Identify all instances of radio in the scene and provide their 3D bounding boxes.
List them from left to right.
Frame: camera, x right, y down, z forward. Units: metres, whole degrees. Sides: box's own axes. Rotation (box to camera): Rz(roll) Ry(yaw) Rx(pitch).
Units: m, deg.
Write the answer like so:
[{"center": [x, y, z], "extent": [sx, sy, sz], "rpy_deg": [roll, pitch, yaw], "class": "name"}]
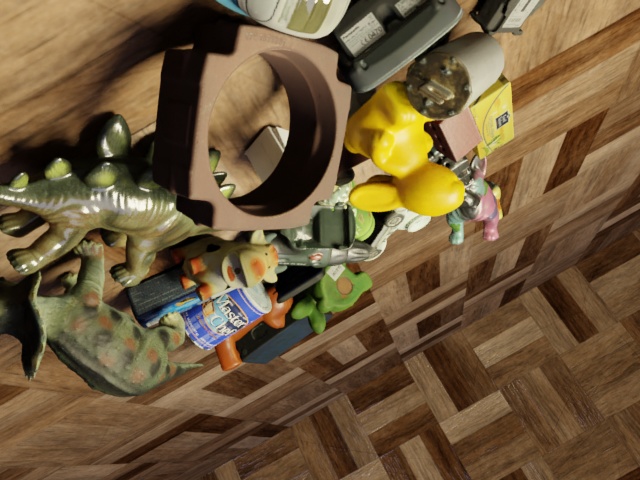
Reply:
[{"center": [-0.093, 0.212, 1.300], "extent": [0.229, 0.073, 0.131], "rpy_deg": [-38, 154, 15], "class": "radio"}]

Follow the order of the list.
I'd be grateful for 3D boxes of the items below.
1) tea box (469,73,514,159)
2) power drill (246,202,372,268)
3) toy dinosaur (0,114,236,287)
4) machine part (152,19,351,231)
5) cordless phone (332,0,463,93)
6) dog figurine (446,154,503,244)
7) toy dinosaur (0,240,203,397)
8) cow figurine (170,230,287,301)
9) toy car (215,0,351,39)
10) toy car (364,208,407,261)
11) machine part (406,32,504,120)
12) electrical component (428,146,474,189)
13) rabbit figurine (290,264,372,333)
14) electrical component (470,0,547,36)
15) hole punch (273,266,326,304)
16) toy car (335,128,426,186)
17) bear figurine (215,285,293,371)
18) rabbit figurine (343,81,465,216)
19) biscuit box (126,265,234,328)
[{"center": [0.240, -0.208, 0.822], "extent": [0.068, 0.098, 0.169], "rpy_deg": [-33, 153, 8], "class": "tea box"}, {"center": [-0.002, -0.003, 0.879], "extent": [0.232, 0.086, 0.207], "rpy_deg": [2, 173, -11], "class": "power drill"}, {"center": [-0.205, -0.040, 0.659], "extent": [0.198, 0.105, 0.471], "rpy_deg": [-43, 161, 18], "class": "toy dinosaur"}, {"center": [-0.069, -0.115, 0.572], "extent": [0.201, 0.087, 0.200], "rpy_deg": [-4, 109, -44], "class": "machine part"}, {"center": [0.096, -0.233, 0.656], "extent": [0.146, 0.089, 0.184], "rpy_deg": [-36, 174, 13], "class": "cordless phone"}, {"center": [0.303, -0.104, 1.085], "extent": [0.109, 0.191, 0.219], "rpy_deg": [0, 138, 24], "class": "dog figurine"}, {"center": [-0.294, 0.146, 0.741], "extent": [0.131, 0.192, 0.404], "rpy_deg": [-27, 129, 23], "class": "toy dinosaur"}, {"center": [-0.136, 0.035, 0.806], "extent": [0.127, 0.085, 0.195], "rpy_deg": [-26, -163, -27], "class": "cow figurine"}, {"center": [-0.023, -0.235, 0.480], "extent": [0.161, 0.103, 0.109], "rpy_deg": [-11, 149, -38], "class": "toy car"}, {"center": [0.114, -0.032, 1.051], "extent": [0.056, 0.073, 0.201], "rpy_deg": [-11, 150, -27], "class": "toy car"}, {"center": [0.167, -0.202, 0.649], "extent": [0.243, 0.079, 0.079], "rpy_deg": [-41, 172, -49], "class": "machine part"}, {"center": [0.193, -0.141, 0.879], "extent": [0.058, 0.115, 0.134], "rpy_deg": [-36, 157, 10], "class": "electrical component"}, {"center": [0.012, 0.119, 1.151], "extent": [0.159, 0.121, 0.170], "rpy_deg": [-61, -166, -23], "class": "rabbit figurine"}, {"center": [0.256, -0.321, 0.682], "extent": [0.075, 0.048, 0.119], "rpy_deg": [-13, 152, -34], "class": "electrical component"}, {"center": [-0.055, 0.050, 1.033], "extent": [0.142, 0.092, 0.116], "rpy_deg": [-35, -175, 6], "class": "hole punch"}, {"center": [0.078, -0.154, 0.785], "extent": [0.202, 0.053, 0.089], "rpy_deg": [-27, 127, -3], "class": "toy car"}, {"center": [-0.133, 0.172, 1.123], "extent": [0.196, 0.131, 0.120], "rpy_deg": [-19, -177, -15], "class": "bear figurine"}, {"center": [0.107, -0.098, 0.692], "extent": [0.162, 0.173, 0.122], "rpy_deg": [-39, 177, 28], "class": "rabbit figurine"}, {"center": [-0.219, 0.076, 0.910], "extent": [0.203, 0.063, 0.059], "rpy_deg": [-23, 155, -12], "class": "biscuit box"}]
